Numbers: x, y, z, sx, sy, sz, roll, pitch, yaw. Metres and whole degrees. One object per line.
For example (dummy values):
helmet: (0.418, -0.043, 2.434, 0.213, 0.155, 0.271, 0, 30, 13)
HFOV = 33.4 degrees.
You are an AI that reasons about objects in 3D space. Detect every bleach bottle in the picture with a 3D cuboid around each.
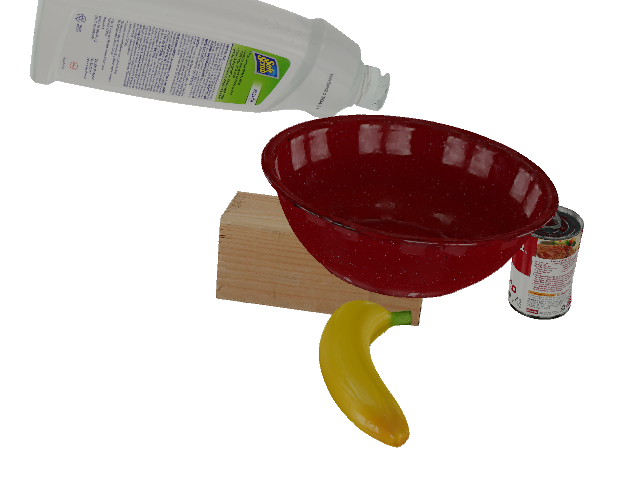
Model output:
bleach bottle: (-0.075, -0.133, 0.770, 0.250, 0.068, 0.103, 13, -37, -11)

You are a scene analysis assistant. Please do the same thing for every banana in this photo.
banana: (0.032, 0.086, 0.782, 0.069, 0.037, 0.197, 2, 23, 5)

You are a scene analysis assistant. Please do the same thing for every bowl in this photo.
bowl: (0.045, -0.014, 0.588, 0.162, 0.055, 0.162, 6, 27, -3)

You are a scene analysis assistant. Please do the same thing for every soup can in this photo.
soup can: (0.233, 0.022, 1.108, 0.068, 0.102, 0.068, 0, 32, 0)

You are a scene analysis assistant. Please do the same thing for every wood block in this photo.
wood block: (0.005, 0.017, 1.086, 0.206, 0.091, 0.090, 8, 22, 5)
